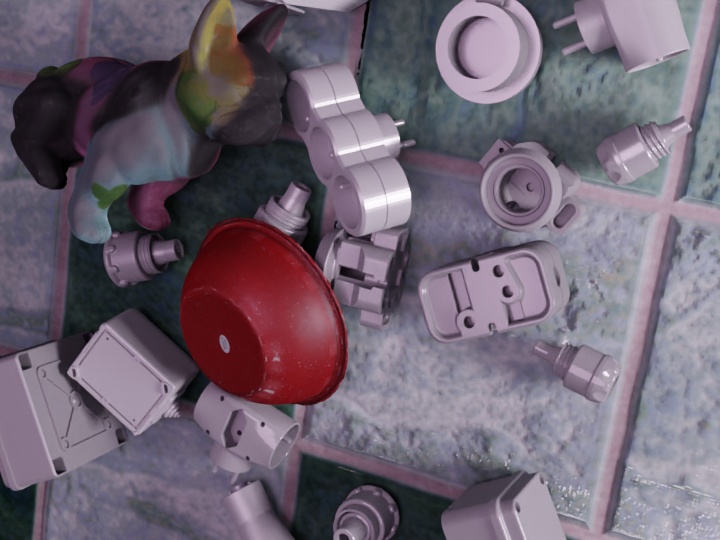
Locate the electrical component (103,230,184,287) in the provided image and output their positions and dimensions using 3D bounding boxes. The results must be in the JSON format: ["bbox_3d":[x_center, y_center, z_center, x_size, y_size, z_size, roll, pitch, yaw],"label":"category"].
[{"bbox_3d":[-0.178,-0.013,0.892,0.062,0.048,0.048,-9,95,18],"label":"electrical component"}]

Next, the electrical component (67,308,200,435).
[{"bbox_3d":[-0.182,0.087,0.903,0.096,0.061,0.061,42,112,4],"label":"electrical component"}]

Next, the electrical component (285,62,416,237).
[{"bbox_3d":[0.005,-0.093,0.788,0.138,0.074,0.052,64,155,21],"label":"electrical component"}]

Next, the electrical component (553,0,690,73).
[{"bbox_3d":[0.168,-0.168,0.715,0.079,0.043,0.077,-19,91,25],"label":"electrical component"}]

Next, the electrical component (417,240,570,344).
[{"bbox_3d":[0.097,0.015,0.767,0.095,0.059,0.053,-15,92,25],"label":"electrical component"}]

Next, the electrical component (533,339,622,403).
[{"bbox_3d":[0.153,0.068,0.765,0.061,0.035,0.035,27,108,20],"label":"electrical component"}]

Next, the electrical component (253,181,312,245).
[{"bbox_3d":[-0.059,-0.039,0.835,0.043,0.043,0.062,36,110,15],"label":"electrical component"}]

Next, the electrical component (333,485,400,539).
[{"bbox_3d":[0.000,0.198,0.837,0.048,0.062,0.048,4,100,23],"label":"electrical component"}]

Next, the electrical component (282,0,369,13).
[{"bbox_3d":[-0.030,-0.243,0.754,0.056,0.109,0.108,-25,88,26],"label":"electrical component"}]

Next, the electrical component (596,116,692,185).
[{"bbox_3d":[0.192,-0.084,0.723,0.061,0.035,0.035,-29,86,22],"label":"electrical component"}]

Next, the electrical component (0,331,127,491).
[{"bbox_3d":[-0.262,0.117,0.913,0.056,0.109,0.108,-17,91,22],"label":"electrical component"}]

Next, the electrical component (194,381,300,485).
[{"bbox_3d":[-0.099,0.139,0.881,0.077,0.043,0.079,30,109,17],"label":"electrical component"}]

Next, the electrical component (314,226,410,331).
[{"bbox_3d":[0.000,0.000,0.808,0.057,0.058,0.078,15,104,18],"label":"electrical component"}]

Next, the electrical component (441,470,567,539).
[{"bbox_3d":[0.114,0.211,0.781,0.057,0.078,0.113,-20,90,28],"label":"electrical component"}]

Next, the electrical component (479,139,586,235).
[{"bbox_3d":[0.116,-0.057,0.748,0.078,0.057,0.058,44,112,12],"label":"electrical component"}]

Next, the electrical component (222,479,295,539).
[{"bbox_3d":[-0.086,0.207,0.889,0.044,0.044,0.065,-32,80,24],"label":"electrical component"}]
